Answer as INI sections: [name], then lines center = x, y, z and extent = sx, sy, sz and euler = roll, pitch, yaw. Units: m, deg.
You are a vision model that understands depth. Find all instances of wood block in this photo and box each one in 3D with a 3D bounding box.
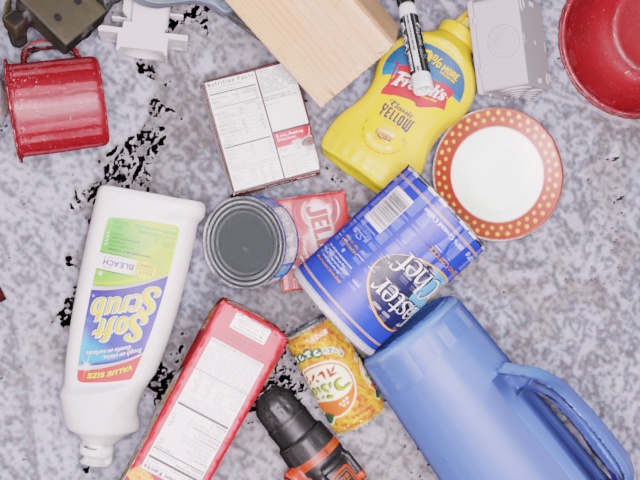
[wood block]
center = -0.031, -0.232, 0.950
extent = 0.091, 0.090, 0.206
euler = -38, 104, 20

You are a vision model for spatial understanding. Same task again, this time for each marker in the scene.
[marker]
center = 0.085, -0.188, 0.980
extent = 0.020, 0.020, 0.121
euler = -5, 66, -7

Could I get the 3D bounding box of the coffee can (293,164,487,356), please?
[coffee can]
center = 0.061, 0.018, 0.941
extent = 0.140, 0.103, 0.103
euler = -43, 94, 4

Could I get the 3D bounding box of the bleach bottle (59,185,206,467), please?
[bleach bottle]
center = -0.175, 0.081, 0.970
extent = 0.102, 0.068, 0.251
euler = 10, 90, -6

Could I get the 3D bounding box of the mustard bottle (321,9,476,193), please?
[mustard bottle]
center = 0.091, -0.137, 1.006
extent = 0.096, 0.058, 0.191
euler = 35, 84, 8

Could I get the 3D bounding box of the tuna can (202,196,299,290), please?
[tuna can]
center = -0.063, 0.002, 0.979
extent = 0.086, 0.033, 0.086
euler = 2, 95, 25

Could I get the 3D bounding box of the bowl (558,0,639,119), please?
[bowl]
center = 0.318, -0.201, 1.037
extent = 0.162, 0.055, 0.162
euler = 0, 90, -7

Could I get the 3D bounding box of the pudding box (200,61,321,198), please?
[pudding box]
center = -0.055, -0.104, 0.999
extent = 0.090, 0.039, 0.113
euler = -15, 89, -6

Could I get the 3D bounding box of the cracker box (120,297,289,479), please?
[cracker box]
center = -0.107, 0.157, 0.925
extent = 0.072, 0.164, 0.213
euler = 28, 86, -4

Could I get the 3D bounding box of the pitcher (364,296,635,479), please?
[pitcher]
center = 0.158, 0.170, 0.972
extent = 0.149, 0.145, 0.243
euler = -37, 91, -3

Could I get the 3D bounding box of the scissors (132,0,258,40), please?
[scissors]
center = -0.105, -0.209, 0.974
extent = 0.201, 0.016, 0.096
euler = 48, 62, -15

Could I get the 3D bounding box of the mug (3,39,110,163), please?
[mug]
center = -0.236, -0.130, 0.958
extent = 0.081, 0.093, 0.117
euler = -9, 65, -12

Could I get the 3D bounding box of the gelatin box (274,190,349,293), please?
[gelatin box]
center = -0.007, 0.001, 1.007
extent = 0.073, 0.030, 0.089
euler = -8, 91, -7

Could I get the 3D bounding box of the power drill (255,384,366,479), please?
[power drill]
center = -0.041, 0.247, 0.955
extent = 0.187, 0.057, 0.184
euler = -39, 89, -29

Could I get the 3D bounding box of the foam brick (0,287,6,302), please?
[foam brick]
center = -0.331, 0.048, 0.955
extent = 0.078, 0.053, 0.051
euler = -25, 92, -7

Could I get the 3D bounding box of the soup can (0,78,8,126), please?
[soup can]
center = -0.313, -0.128, 0.935
extent = 0.068, 0.102, 0.068
euler = 0, 89, -7
